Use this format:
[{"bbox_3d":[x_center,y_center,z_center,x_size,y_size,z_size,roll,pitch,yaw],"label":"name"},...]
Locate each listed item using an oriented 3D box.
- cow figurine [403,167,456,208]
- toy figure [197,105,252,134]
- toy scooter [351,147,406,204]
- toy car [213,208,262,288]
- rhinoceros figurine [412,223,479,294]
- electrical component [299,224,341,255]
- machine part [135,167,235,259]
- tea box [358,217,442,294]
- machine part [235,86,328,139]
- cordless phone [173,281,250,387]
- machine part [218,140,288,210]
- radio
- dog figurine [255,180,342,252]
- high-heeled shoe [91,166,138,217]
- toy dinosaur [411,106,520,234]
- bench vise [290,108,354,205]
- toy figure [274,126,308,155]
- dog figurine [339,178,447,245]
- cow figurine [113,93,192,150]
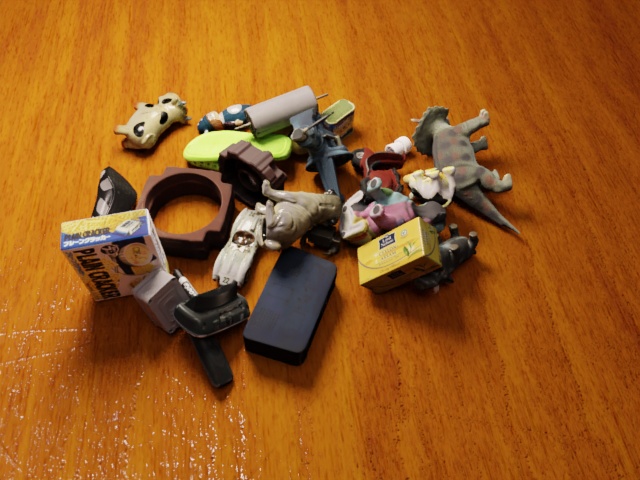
[{"bbox_3d":[0.259,-0.120,1.269,0.068,0.167,0.098,-15,99,-16],"label":"cow figurine"},{"bbox_3d":[-0.248,-0.318,1.408,0.154,0.057,0.064,-14,20,-10],"label":"toy figure"},{"bbox_3d":[0.156,-0.162,1.310,0.135,0.075,0.184,-9,54,-4],"label":"toy scooter"},{"bbox_3d":[-0.173,0.017,1.188,0.074,0.056,0.202,15,57,7],"label":"toy car"},{"bbox_3d":[0.269,0.042,1.167,0.073,0.111,0.190,29,46,34],"label":"rhinoceros figurine"},{"bbox_3d":[-0.001,-0.004,1.220,0.102,0.045,0.078,13,29,3],"label":"electrical component"},{"bbox_3d":[-0.302,-0.062,1.218,0.201,0.087,0.201,6,58,2],"label":"machine part"},{"bbox_3d":[0.163,0.036,1.126,0.068,0.170,0.098,27,46,-36],"label":"tea box"},{"bbox_3d":[-0.093,-0.310,1.304,0.243,0.079,0.079,-24,61,-10],"label":"machine part"},{"bbox_3d":[-0.192,0.186,1.069,0.146,0.089,0.184,-18,81,-50],"label":"cordless phone"},{"bbox_3d":[-0.155,-0.145,1.232,0.179,0.179,0.056,31,57,17],"label":"machine part"},{"bbox_3d":[-0.056,0.133,1.109,0.131,0.073,0.229,18,59,9],"label":"radio"},{"bbox_3d":[-0.033,-0.039,1.150,0.190,0.121,0.172,6,61,-17],"label":"dog figurine"},{"bbox_3d":[-0.497,-0.065,1.240,0.145,0.086,0.249,-45,43,7],"label":"high-heeled shoe"},{"bbox_3d":[0.342,-0.184,1.315,0.192,0.131,0.405,-13,62,4],"label":"toy dinosaur"},{"bbox_3d":[0.013,-0.182,1.263,0.129,0.223,0.240,-17,83,12],"label":"bench vise"},{"bbox_3d":[-0.092,-0.283,1.377,0.180,0.082,0.089,31,72,11],"label":"toy figure"},{"bbox_3d":[0.176,-0.037,1.220,0.219,0.191,0.108,22,47,-30],"label":"dog figurine"},{"bbox_3d":[-0.418,-0.309,1.377,0.127,0.085,0.195,17,55,15],"label":"cow figurine"}]
